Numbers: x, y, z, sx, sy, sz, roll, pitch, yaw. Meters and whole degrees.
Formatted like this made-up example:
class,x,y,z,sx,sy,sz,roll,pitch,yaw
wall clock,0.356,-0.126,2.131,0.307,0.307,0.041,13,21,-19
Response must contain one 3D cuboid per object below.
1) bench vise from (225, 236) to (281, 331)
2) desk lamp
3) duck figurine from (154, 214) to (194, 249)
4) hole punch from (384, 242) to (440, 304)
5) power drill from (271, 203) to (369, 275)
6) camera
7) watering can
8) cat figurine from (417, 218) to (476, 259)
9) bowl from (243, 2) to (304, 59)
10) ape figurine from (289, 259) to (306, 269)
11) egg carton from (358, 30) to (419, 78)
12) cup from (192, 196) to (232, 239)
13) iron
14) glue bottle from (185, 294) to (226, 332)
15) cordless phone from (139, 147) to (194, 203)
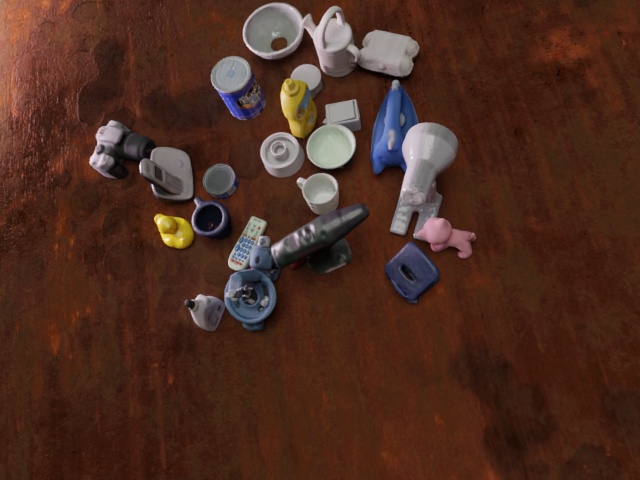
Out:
class,x,y,z,sx,sy,sz,roll,pitch,yaw
bench vise,-0.163,0.086,1.274,0.121,0.220,0.207,-9,71,7
desk lamp,0.228,-0.127,1.275,0.117,0.214,0.203,14,76,14
duck figurine,-0.366,-0.027,1.418,0.104,0.086,0.077,36,82,19
hole punch,0.205,0.075,1.280,0.101,0.091,0.108,-39,70,-3
power drill,0.012,0.005,1.275,0.229,0.209,0.075,-25,70,2
camera,-0.515,-0.238,1.504,0.136,0.101,0.143,14,76,14
watering can,0.027,-0.508,1.443,0.172,0.194,0.101,13,75,14
cat figurine,0.284,-0.013,1.280,0.127,0.118,0.067,11,75,13
bowl,-0.117,-0.550,1.545,0.167,0.075,0.167,-3,72,9
ape figurine,-0.069,0.025,1.344,0.076,0.092,0.078,-11,71,7
egg carton,0.174,-0.477,1.473,0.150,0.069,0.107,16,76,15
cup,-0.262,-0.048,1.401,0.092,0.095,0.117,-37,70,-3
iron,0.179,-0.292,1.375,0.118,0.141,0.258,1,73,11
glue bottle,-0.266,0.157,1.295,0.037,0.173,0.078,18,77,16
cordless phone,-0.389,-0.180,1.417,0.094,0.185,0.147,-14,71,6
